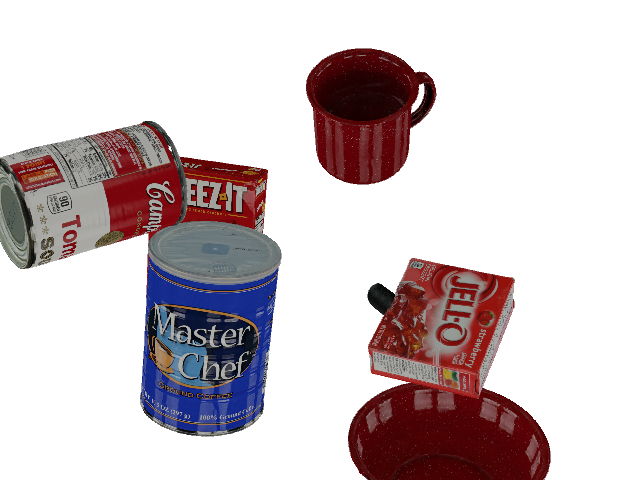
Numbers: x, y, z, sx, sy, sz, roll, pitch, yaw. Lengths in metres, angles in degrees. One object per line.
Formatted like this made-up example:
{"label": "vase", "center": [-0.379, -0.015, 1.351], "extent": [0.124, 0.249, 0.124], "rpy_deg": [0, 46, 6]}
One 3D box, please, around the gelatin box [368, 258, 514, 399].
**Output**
{"label": "gelatin box", "center": [0.080, 0.055, 0.696], "extent": [0.073, 0.030, 0.089], "rpy_deg": [12, 46, 21]}

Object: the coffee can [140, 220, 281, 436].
{"label": "coffee can", "center": [-0.089, 0.068, 0.848], "extent": [0.103, 0.140, 0.103], "rpy_deg": [6, 24, -3]}

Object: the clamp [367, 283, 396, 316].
{"label": "clamp", "center": [0.124, 0.090, 1.077], "extent": [0.120, 0.039, 0.171], "rpy_deg": [-8, 32, -9]}

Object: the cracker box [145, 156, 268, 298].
{"label": "cracker box", "center": [-0.172, -0.008, 1.603], "extent": [0.164, 0.214, 0.072], "rpy_deg": [9, 19, 9]}

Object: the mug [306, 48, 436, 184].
{"label": "mug", "center": [0.046, -0.107, 0.910], "extent": [0.117, 0.093, 0.081], "rpy_deg": [-25, -36, -17]}

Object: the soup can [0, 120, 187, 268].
{"label": "soup can", "center": [-0.141, -0.028, 0.643], "extent": [0.102, 0.068, 0.069], "rpy_deg": [-19, 10, -31]}

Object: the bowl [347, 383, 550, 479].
{"label": "bowl", "center": [0.102, 0.183, 0.868], "extent": [0.162, 0.055, 0.162], "rpy_deg": [1, 30, -1]}
